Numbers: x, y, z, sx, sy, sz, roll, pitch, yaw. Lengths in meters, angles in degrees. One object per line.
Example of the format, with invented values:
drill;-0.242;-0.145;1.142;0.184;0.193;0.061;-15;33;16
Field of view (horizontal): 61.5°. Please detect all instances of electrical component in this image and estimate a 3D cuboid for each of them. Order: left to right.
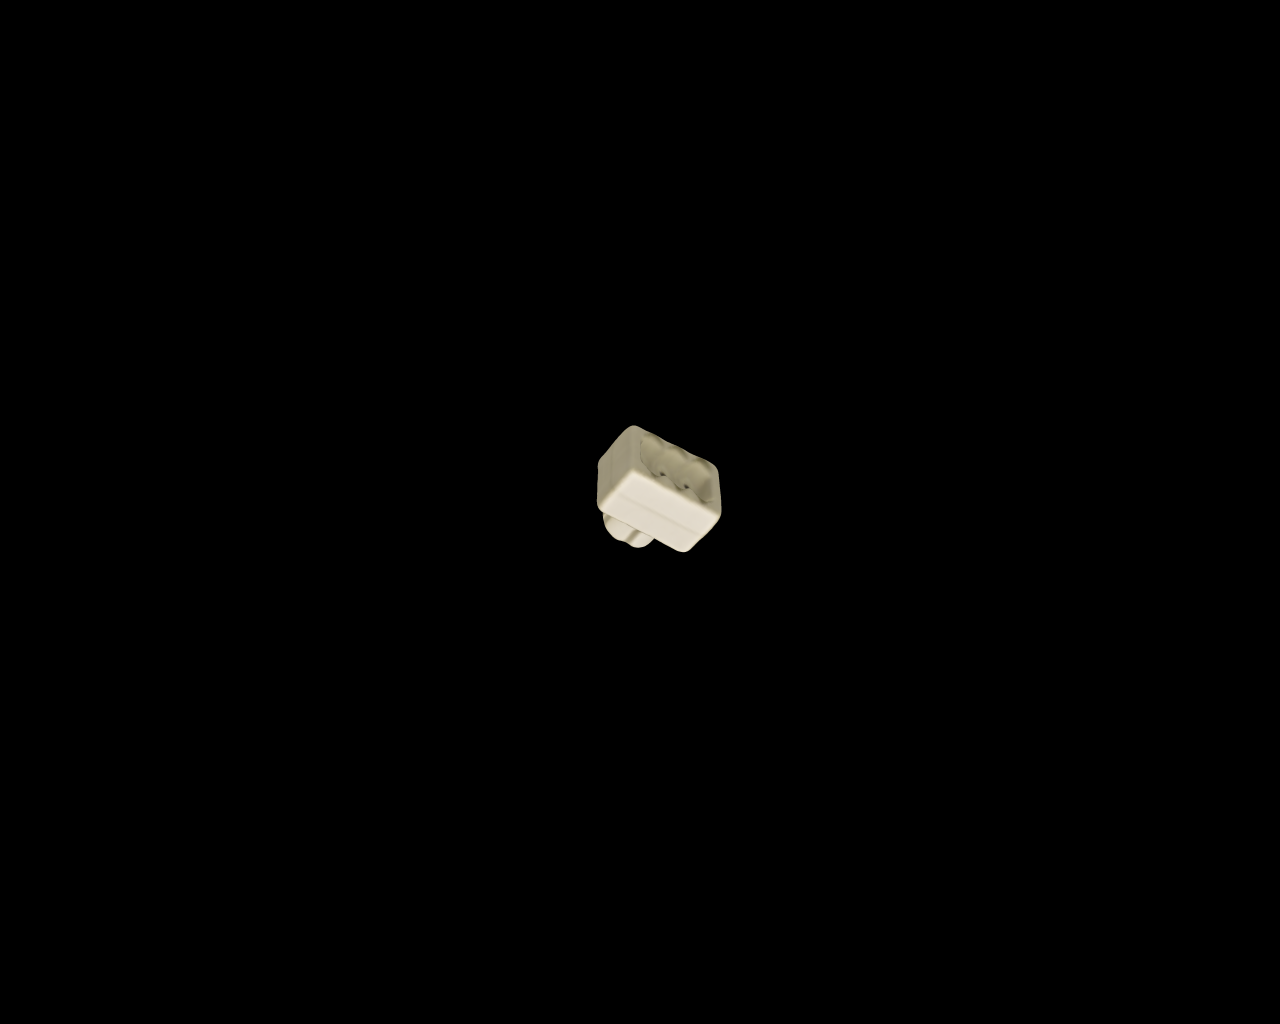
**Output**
electrical component;0.001;-0.003;0.650;0.066;0.047;0.076;27;-53;-22
